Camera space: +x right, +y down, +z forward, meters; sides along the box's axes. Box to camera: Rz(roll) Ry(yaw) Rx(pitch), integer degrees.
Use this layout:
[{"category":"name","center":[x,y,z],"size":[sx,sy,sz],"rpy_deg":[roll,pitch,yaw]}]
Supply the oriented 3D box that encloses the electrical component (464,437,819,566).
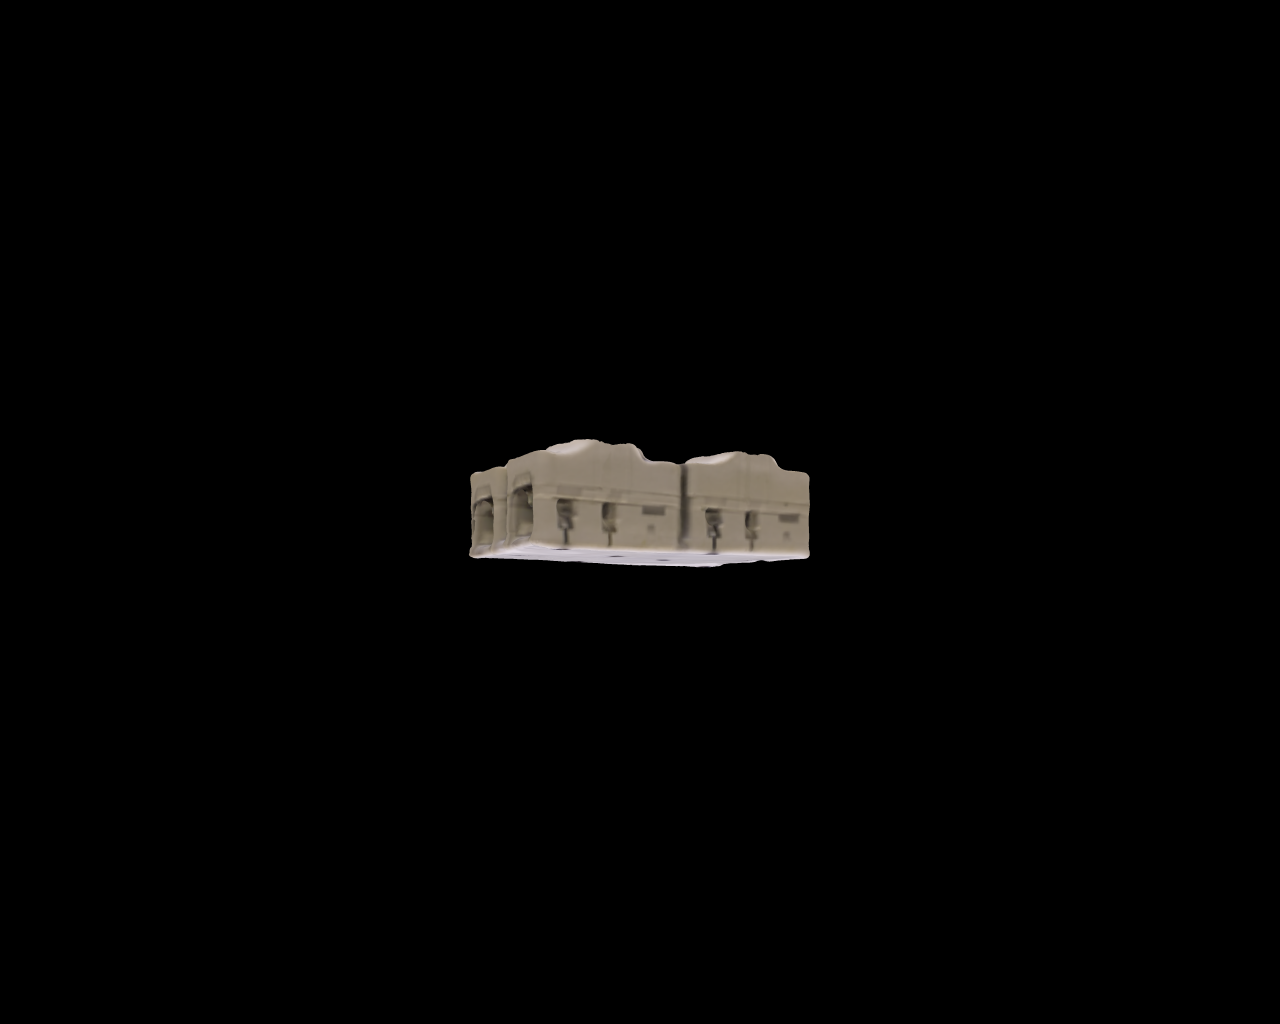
[{"category":"electrical component","center":[0.001,-0.003,0.650],"size":[0.186,0.060,0.105],"rpy_deg":[4,-7,-29]}]
